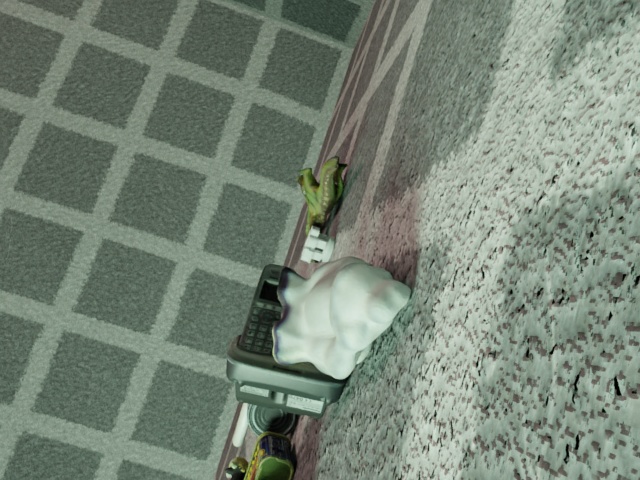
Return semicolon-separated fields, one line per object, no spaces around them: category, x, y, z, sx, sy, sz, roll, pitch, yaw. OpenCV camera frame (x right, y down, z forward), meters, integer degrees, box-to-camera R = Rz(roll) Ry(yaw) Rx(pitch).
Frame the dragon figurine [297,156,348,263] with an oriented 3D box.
dragon figurine;0.004;-0.064;1.277;0.410;0.122;0.243;174;97;-86

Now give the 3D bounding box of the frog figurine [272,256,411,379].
frog figurine;0.036;0.074;0.543;0.158;0.121;0.140;-20;30;34

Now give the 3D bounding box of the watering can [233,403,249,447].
watering can;-0.145;0.319;1.248;0.229;0.104;0.341;-79;11;-59
